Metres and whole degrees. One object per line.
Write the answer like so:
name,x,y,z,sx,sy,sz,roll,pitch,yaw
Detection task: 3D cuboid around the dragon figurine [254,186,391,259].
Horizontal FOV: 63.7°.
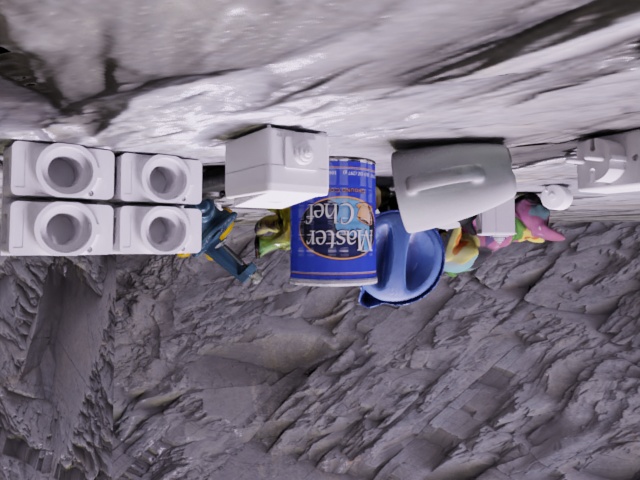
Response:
dragon figurine,0.003,-0.044,0.881,0.243,0.122,0.410,-8,-178,-7
